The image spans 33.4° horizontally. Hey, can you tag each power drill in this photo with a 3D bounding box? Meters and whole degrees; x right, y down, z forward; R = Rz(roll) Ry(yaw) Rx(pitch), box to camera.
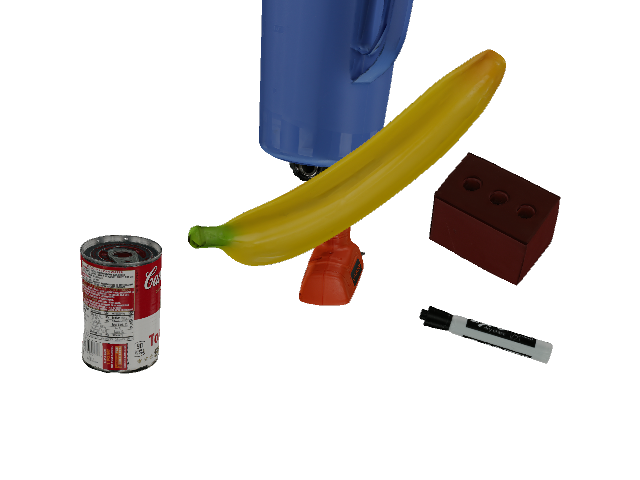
[{"bbox_3d":[0.008,-0.035,1.035,0.057,0.188,0.184,5,23,11],"label":"power drill"}]

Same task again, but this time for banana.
[{"bbox_3d":[0.021,-0.037,0.602,0.198,0.037,0.069,-33,-12,-1],"label":"banana"}]

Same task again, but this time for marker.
[{"bbox_3d":[0.148,0.084,0.964,0.121,0.020,0.020,17,1,5],"label":"marker"}]

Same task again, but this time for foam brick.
[{"bbox_3d":[0.125,-0.015,0.772,0.078,0.053,0.051,29,-34,20],"label":"foam brick"}]

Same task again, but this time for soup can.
[{"bbox_3d":[-0.171,0.054,0.911,0.068,0.102,0.068,4,19,-2],"label":"soup can"}]

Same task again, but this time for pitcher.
[{"bbox_3d":[0.015,-0.187,0.903,0.145,0.243,0.149,8,17,11],"label":"pitcher"}]
